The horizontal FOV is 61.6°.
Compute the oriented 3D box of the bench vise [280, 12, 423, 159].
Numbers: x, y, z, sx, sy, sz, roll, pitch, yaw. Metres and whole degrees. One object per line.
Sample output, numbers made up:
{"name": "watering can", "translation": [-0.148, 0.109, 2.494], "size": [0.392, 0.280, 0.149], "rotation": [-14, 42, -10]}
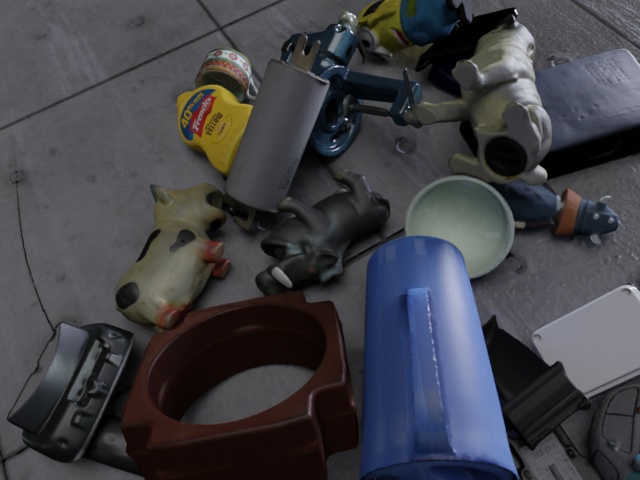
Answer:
{"name": "bench vise", "translation": [0.042, -0.200, 0.718], "size": [0.241, 0.128, 0.223], "rotation": [20, 71, 36]}

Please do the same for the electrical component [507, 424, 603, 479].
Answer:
{"name": "electrical component", "translation": [0.220, 0.233, 0.502], "size": [0.075, 0.047, 0.119], "rotation": [-19, 58, -4]}

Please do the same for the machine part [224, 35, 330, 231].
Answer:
{"name": "machine part", "translation": [-0.053, -0.123, 0.646], "size": [0.079, 0.079, 0.243], "rotation": [28, 106, 20]}

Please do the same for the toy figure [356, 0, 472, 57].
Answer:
{"name": "toy figure", "translation": [0.134, -0.322, 0.786], "size": [0.180, 0.082, 0.089], "rotation": [-5, 38, 43]}

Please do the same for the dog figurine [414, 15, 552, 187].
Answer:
{"name": "dog figurine", "translation": [0.229, -0.164, 0.631], "size": [0.190, 0.121, 0.172], "rotation": [-40, 98, -34]}

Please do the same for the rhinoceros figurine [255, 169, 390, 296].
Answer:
{"name": "rhinoceros figurine", "translation": [-0.001, -0.002, 0.653], "size": [0.190, 0.073, 0.112], "rotation": [-36, 74, -16]}

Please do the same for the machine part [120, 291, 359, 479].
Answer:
{"name": "machine part", "translation": [-0.070, 0.142, 0.515], "size": [0.202, 0.087, 0.201], "rotation": [-13, 25, 2]}

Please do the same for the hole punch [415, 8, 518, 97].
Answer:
{"name": "hole punch", "translation": [0.224, -0.262, 0.777], "size": [0.142, 0.092, 0.116], "rotation": [-49, 35, -17]}

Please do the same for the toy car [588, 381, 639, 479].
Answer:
{"name": "toy car", "translation": [0.303, 0.186, 0.491], "size": [0.103, 0.109, 0.162], "rotation": [8, 51, 30]}

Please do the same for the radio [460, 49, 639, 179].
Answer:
{"name": "radio", "translation": [0.316, -0.157, 0.704], "size": [0.230, 0.073, 0.131], "rotation": [-17, 61, -2]}

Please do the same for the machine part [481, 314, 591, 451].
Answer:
{"name": "machine part", "translation": [0.193, 0.134, 0.528], "size": [0.084, 0.039, 0.139], "rotation": [-47, 27, 11]}

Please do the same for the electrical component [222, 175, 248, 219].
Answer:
{"name": "electrical component", "translation": [-0.101, -0.059, 0.721], "size": [0.094, 0.021, 0.063], "rotation": [26, 66, 19]}

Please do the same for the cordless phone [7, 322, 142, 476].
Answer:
{"name": "cordless phone", "translation": [-0.212, 0.173, 0.578], "size": [0.184, 0.088, 0.146], "rotation": [17, 62, 3]}

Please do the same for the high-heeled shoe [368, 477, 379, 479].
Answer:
{"name": "high-heeled shoe", "translation": [-0.033, 0.263, 0.386], "size": [0.249, 0.086, 0.145], "rotation": [-12, 59, -1]}

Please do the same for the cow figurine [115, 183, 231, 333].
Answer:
{"name": "cow figurine", "translation": [-0.178, 0.013, 0.656], "size": [0.127, 0.085, 0.195], "rotation": [23, 66, 11]}

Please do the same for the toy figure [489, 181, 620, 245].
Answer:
{"name": "toy figure", "translation": [0.276, -0.040, 0.647], "size": [0.155, 0.064, 0.058], "rotation": [17, 26, 10]}
